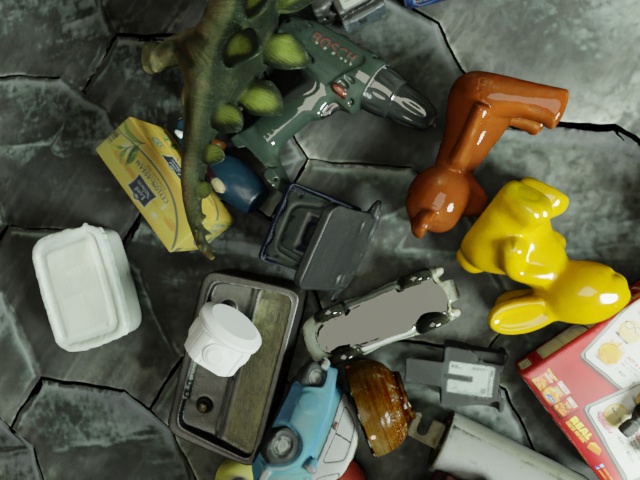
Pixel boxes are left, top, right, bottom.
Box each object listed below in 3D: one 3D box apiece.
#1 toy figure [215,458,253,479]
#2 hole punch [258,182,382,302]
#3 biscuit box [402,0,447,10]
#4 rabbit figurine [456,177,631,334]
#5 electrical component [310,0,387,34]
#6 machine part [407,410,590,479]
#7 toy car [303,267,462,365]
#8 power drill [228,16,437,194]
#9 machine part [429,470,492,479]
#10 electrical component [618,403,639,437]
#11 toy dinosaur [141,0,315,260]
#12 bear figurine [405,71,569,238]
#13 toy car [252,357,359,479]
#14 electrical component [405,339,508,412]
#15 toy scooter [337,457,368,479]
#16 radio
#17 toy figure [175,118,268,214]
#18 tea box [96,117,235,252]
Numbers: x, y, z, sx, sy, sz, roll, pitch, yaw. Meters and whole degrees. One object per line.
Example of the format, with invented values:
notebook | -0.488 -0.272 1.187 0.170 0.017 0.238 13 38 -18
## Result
toy figure | -0.085 0.367 0.695 0.082 0.089 0.180 -22 95 -2
hole punch | -0.001 -0.002 0.663 0.092 0.115 0.142 27 99 38
biscuit box | 0.113 -0.392 0.654 0.059 0.063 0.202 -9 89 11
rabbit figurine | 0.244 0.033 0.593 0.173 0.122 0.162 38 109 17
electrical component | 0.030 -0.334 0.675 0.115 0.058 0.134 -23 86 13
machine part | 0.218 0.273 0.629 0.243 0.079 0.079 24 95 10
toy car | 0.075 0.096 0.670 0.202 0.056 0.073 -23 79 10
power drill | -0.001 -0.154 0.672 0.232 0.086 0.207 45 103 10
machine part | 0.174 0.343 0.611 0.180 0.056 0.179 13 126 19
electrical component | 0.361 0.183 0.552 0.094 0.021 0.063 -44 84 9
toy dinosaur | -0.113 -0.213 0.629 0.199 0.105 0.471 6 83 40
bear figurine | 0.179 -0.086 0.615 0.132 0.120 0.195 17 96 8
toy car | -0.008 0.225 0.624 0.103 0.109 0.162 30 58 2
electrical component | 0.164 0.163 0.654 0.119 0.047 0.074 2 91 12
toy scooter | 0.036 0.347 0.639 0.075 0.135 0.184 -31 83 13
radio | -0.106 0.155 0.699 0.131 0.073 0.229 15 92 11
toy figure | -0.137 -0.099 0.709 0.154 0.064 0.058 43 101 9
tea box | -0.200 -0.070 0.706 0.068 0.098 0.169 -38 85 11
